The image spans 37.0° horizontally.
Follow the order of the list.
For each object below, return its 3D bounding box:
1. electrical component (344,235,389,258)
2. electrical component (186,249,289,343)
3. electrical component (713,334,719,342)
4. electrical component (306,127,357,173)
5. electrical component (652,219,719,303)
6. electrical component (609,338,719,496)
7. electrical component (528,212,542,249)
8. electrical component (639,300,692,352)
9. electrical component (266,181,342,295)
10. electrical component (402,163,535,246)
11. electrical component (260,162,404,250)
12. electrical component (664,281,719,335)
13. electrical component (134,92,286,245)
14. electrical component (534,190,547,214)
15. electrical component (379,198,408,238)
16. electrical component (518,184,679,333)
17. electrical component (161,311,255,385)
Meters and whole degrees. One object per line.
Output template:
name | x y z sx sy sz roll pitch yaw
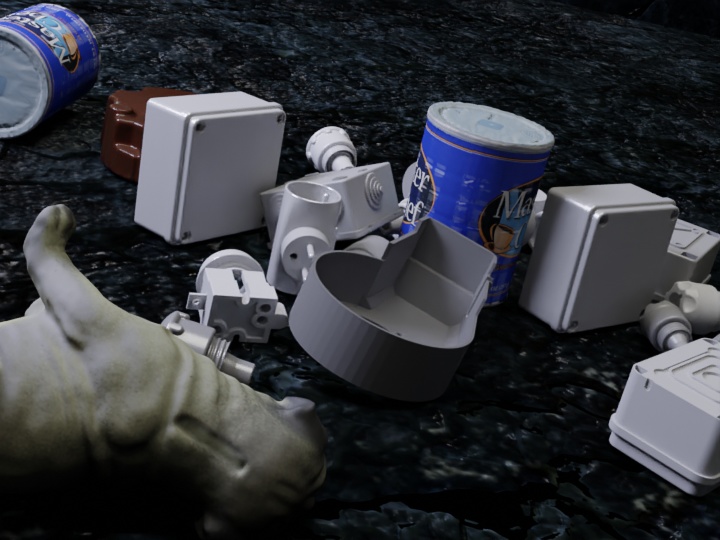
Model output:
electrical component | 0.000 0.000 0.831 0.040 0.040 0.078 21 24 18
electrical component | -0.086 0.018 0.738 0.066 0.048 0.055 4 32 -20
electrical component | 0.295 0.066 0.837 0.043 0.043 0.081 27 26 29
electrical component | -0.023 -0.110 1.071 0.048 0.048 0.062 1 33 -27
electrical component | 0.265 -0.016 0.992 0.109 0.056 0.109 24 25 24
electrical component | 0.228 0.095 0.713 0.113 0.057 0.078 -11 33 -45
electrical component | 0.189 -0.038 1.016 0.045 0.045 0.055 26 26 28
electrical component | 0.248 0.051 0.856 0.035 0.035 0.061 8 26 -12
electrical component | -0.041 -0.017 0.800 0.043 0.077 0.079 9 23 -11
electrical component | 0.089 -0.060 1.004 0.074 0.052 0.138 -10 32 -43
electrical component | -0.024 -0.055 0.890 0.100 0.048 0.100 -6 12 30
electrical component | 0.292 0.034 0.909 0.062 0.043 0.043 9 23 -12
electrical component | -0.121 -0.085 0.874 0.056 0.108 0.109 26 26 33
electrical component | 0.149 -0.095 1.089 0.052 0.073 0.138 7 24 -16
electrical component | 0.045 -0.042 0.951 0.062 0.043 0.043 -9 32 -39
electrical component | 0.194 -0.011 0.876 0.109 0.108 0.056 -6 27 -38
electrical component | -0.095 0.055 0.648 0.062 0.048 0.048 19 23 -3
